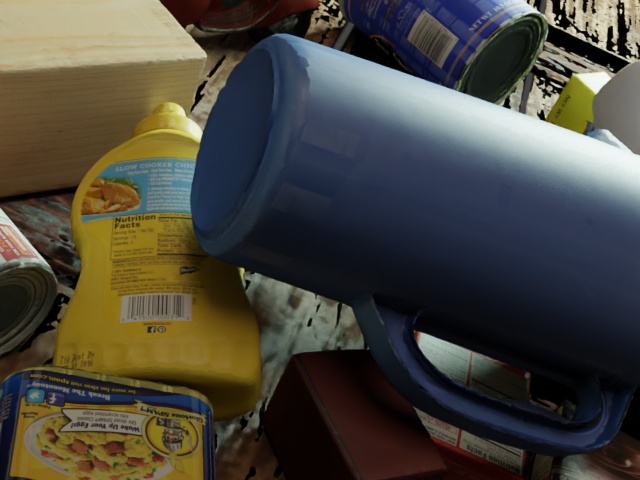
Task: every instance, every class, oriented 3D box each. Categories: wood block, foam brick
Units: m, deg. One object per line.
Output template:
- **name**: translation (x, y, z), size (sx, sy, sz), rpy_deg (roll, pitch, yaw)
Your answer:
- **wood block**: translation (-0.180, -0.085, 0.597), size (0.205, 0.091, 0.090), rpy_deg (-12, 49, -39)
- **foam brick**: translation (0.014, 0.099, 0.520), size (0.051, 0.053, 0.078), rpy_deg (-3, 46, -32)

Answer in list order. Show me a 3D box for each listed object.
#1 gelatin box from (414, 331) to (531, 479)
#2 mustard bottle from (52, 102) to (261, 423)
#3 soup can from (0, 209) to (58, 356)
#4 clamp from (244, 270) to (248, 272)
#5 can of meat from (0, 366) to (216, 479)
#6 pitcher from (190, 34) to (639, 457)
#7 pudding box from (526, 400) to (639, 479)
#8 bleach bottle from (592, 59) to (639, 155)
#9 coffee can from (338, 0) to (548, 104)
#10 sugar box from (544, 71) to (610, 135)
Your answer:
- **gelatin box**: translation (0.074, 0.094, 0.579), size (0.073, 0.030, 0.089), rpy_deg (25, 37, -3)
- **mustard bottle**: translation (-0.080, 0.001, 0.550), size (0.096, 0.058, 0.191), rpy_deg (-2, 51, -3)
- **soup can**: translation (-0.181, 0.003, 0.509), size (0.068, 0.069, 0.102), rpy_deg (-22, 58, -45)
- **clamp**: translation (-0.004, 0.001, 0.623), size (0.171, 0.039, 0.120), rpy_deg (26, 58, 9)
- **can of meat**: translation (-0.093, 0.104, 0.449), size (0.102, 0.057, 0.084), rpy_deg (13, 36, -18)
- **pitcher**: translation (0.063, -0.002, 0.526), size (0.242, 0.145, 0.149), rpy_deg (18, 21, -24)
- **pudding box**: translation (0.161, 0.148, 0.556), size (0.113, 0.039, 0.090), rpy_deg (28, 36, 2)
- **bleach bottle**: translation (0.223, 0.014, 0.633), size (0.102, 0.068, 0.251), rpy_deg (14, 58, -20)
- **coffee can**: translation (0.098, -0.180, 0.863), size (0.102, 0.103, 0.140), rpy_deg (-19, 55, -43)
- **sugar box**: translation (0.228, -0.031, 0.767), size (0.048, 0.093, 0.176), rpy_deg (-9, 48, -36)
